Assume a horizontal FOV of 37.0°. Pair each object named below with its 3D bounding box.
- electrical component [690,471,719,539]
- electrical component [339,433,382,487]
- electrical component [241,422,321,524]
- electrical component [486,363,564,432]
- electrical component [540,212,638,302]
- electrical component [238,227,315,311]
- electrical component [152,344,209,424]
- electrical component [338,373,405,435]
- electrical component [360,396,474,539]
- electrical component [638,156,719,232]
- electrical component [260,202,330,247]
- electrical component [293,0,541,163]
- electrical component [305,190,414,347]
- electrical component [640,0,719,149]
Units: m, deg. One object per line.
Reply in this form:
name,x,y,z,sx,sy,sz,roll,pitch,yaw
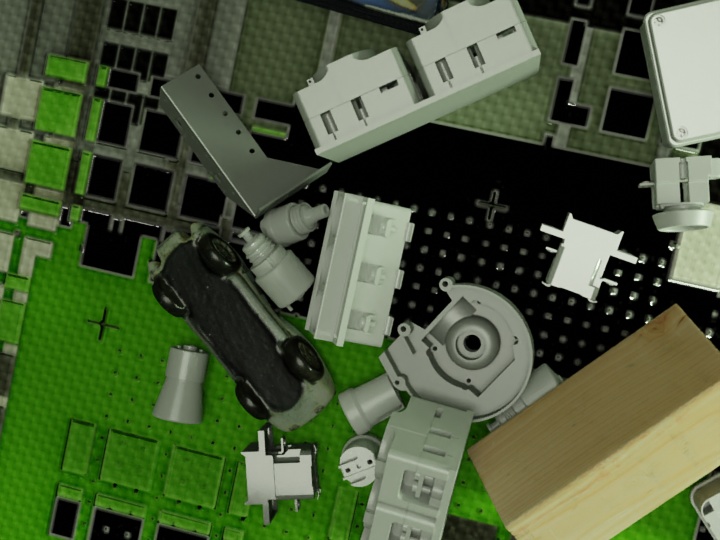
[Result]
electrical component,0.335,0.188,0.867,0.113,0.057,0.078,-32,88,8
electrical component,0.002,0.163,0.920,0.040,0.046,0.040,0,92,8
electrical component,-0.067,0.175,0.933,0.064,0.042,0.081,-4,93,5
electrical component,0.141,0.112,0.900,0.078,0.040,0.040,-36,87,8
electrical component,0.183,-0.010,0.888,0.081,0.042,0.063,20,96,7
electrical component,-0.073,-0.004,0.908,0.040,0.040,0.078,-39,102,8
electrical component,-0.154,0.098,0.943,0.044,0.044,0.065,10,89,8
electrical component,0.010,0.113,0.920,0.046,0.040,0.040,-28,88,3
electrical component,0.040,0.190,0.870,0.062,0.089,0.150,15,116,9
electrical component,0.261,-0.061,0.874,0.066,0.048,0.055,-3,84,8
electrical component,-0.053,-0.042,0.918,0.061,0.035,0.035,-19,90,30
electrical component,0.047,-0.155,0.870,0.186,0.105,0.060,-23,89,8
electrical component,0.000,0.000,0.903,0.063,0.079,0.121,11,94,-14
electrical component,0.289,-0.160,0.859,0.109,0.056,0.108,-11,91,9
